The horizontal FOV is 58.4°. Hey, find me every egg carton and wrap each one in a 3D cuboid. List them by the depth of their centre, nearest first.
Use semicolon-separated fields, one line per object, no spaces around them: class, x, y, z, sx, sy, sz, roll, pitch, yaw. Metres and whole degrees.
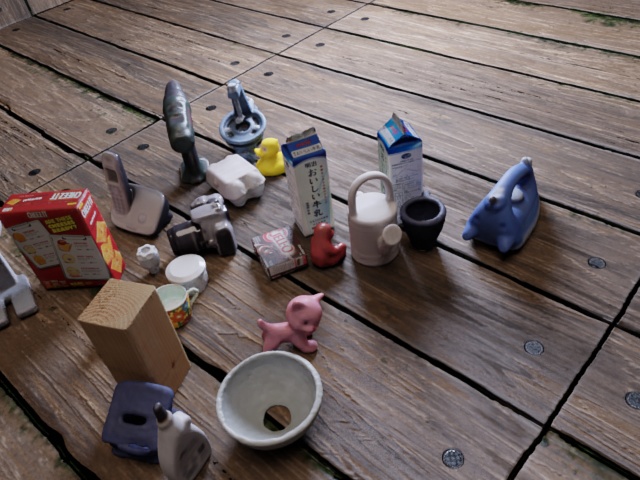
egg carton;-0.206;-0.146;1.378;0.107;0.069;0.149;-32;47;-24

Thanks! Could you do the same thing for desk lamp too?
desk lamp;-0.673;0.036;1.147;0.118;0.214;0.202;-29;45;-21

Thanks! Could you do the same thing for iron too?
iron;0.388;-0.093;1.163;0.118;0.142;0.259;21;50;30

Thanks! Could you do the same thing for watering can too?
watering can;0.108;-0.046;1.119;0.101;0.194;0.172;-36;48;-27

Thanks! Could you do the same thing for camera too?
camera;-0.261;-0.031;1.236;0.137;0.101;0.143;-18;42;-10

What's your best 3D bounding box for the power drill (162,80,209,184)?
power drill;-0.336;-0.257;1.420;0.075;0.209;0.229;-15;42;-7

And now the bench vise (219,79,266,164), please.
bench vise;-0.208;-0.324;1.463;0.121;0.220;0.207;-17;42;-9

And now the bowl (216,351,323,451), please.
bowl;-0.074;0.262;0.897;0.167;0.075;0.167;-5;42;5

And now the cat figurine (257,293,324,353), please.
cat figurine;-0.047;0.141;0.995;0.128;0.118;0.067;-13;42;-5

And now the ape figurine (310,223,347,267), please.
ape figurine;0.011;0.004;1.157;0.076;0.092;0.077;-31;46;-23

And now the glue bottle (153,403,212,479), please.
glue bottle;-0.206;0.284;0.821;0.037;0.173;0.078;17;48;26

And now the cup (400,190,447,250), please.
cup;0.210;-0.036;1.165;0.091;0.095;0.118;3;43;13

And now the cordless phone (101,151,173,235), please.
cordless phone;-0.420;-0.107;1.285;0.147;0.185;0.094;13;46;23

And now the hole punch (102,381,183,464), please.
hole punch;-0.278;0.284;0.896;0.108;0.091;0.101;4;43;14

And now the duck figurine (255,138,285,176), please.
duck figurine;-0.114;-0.215;1.427;0.104;0.086;0.077;-13;42;-5
